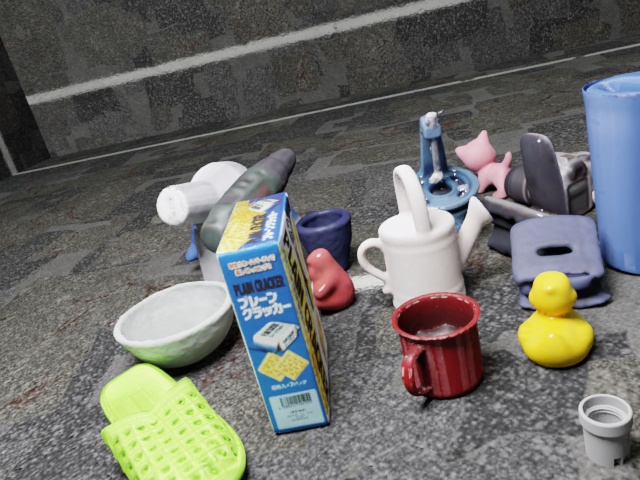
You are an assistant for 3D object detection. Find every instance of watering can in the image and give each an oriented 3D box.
[{"bbox_3d":[0.136,-0.008,0.754,0.173,0.194,0.100,-22,23,-20],"label":"watering can"}]

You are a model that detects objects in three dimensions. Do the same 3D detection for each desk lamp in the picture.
[{"bbox_3d":[-0.171,-0.004,0.908,0.117,0.214,0.203,-5,23,22],"label":"desk lamp"}]

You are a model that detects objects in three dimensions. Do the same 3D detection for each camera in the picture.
[{"bbox_3d":[0.390,-0.103,0.962,0.143,0.101,0.136,-24,24,-25],"label":"camera"}]

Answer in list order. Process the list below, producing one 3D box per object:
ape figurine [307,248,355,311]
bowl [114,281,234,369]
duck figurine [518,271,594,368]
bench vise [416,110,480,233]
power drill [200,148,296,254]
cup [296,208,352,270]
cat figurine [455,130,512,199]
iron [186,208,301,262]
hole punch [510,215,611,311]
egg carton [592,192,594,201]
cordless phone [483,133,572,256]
[{"bbox_3d":[0.007,0.054,0.819,0.076,0.092,0.078,-4,23,23],"label":"ape figurine"},{"bbox_3d":[-0.189,0.125,0.787,0.167,0.075,0.167,-12,21,5],"label":"bowl"},{"bbox_3d":[0.251,0.078,0.617,0.077,0.086,0.105,-3,24,26],"label":"duck figurine"},{"bbox_3d":[0.178,-0.109,0.944,0.121,0.220,0.207,-19,22,-11],"label":"bench vise"},{"bbox_3d":[-0.083,-0.011,0.876,0.075,0.209,0.230,-1,25,30],"label":"power drill"},{"bbox_3d":[0.009,0.003,0.941,0.092,0.095,0.117,-20,22,-14],"label":"cup"},{"bbox_3d":[0.321,-0.148,1.095,0.067,0.118,0.127,-23,23,-22],"label":"cat figurine"},{"bbox_3d":[-0.141,-0.047,1.097,0.118,0.142,0.259,7,30,43],"label":"iron"},{"bbox_3d":[0.295,0.026,0.711,0.108,0.091,0.101,-6,23,19],"label":"hole punch"},{"bbox_3d":[0.486,-0.061,0.842,0.150,0.069,0.107,-7,22,18],"label":"egg carton"},{"bbox_3d":[0.295,-0.069,0.819,0.094,0.185,0.147,-22,23,-19],"label":"cordless phone"}]
